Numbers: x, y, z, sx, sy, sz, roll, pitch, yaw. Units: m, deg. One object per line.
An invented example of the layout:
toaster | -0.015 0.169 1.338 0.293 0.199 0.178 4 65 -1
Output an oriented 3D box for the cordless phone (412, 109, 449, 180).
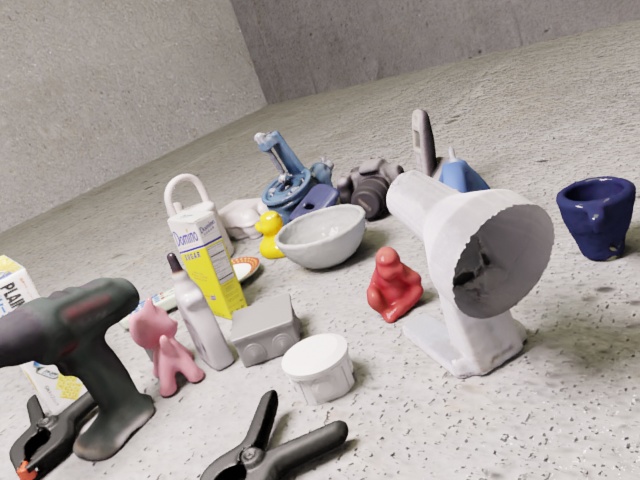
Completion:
cordless phone | 0.206 -0.140 1.036 0.094 0.185 0.147 -22 21 -7

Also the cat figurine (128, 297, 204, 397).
cat figurine | -0.225 0.139 0.804 0.067 0.118 0.127 -27 22 -21

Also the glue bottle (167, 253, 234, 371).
glue bottle | -0.172 0.095 0.791 0.037 0.173 0.077 -29 23 -24

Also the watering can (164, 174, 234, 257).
watering can | -0.265 -0.043 1.194 0.172 0.194 0.101 -5 25 33

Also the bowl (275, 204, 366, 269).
bowl | 0.009 0.004 1.004 0.167 0.075 0.167 -17 20 7

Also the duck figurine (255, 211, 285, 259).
duck figurine | -0.084 -0.016 1.120 0.104 0.086 0.078 -2 27 39

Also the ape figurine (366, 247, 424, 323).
ape figurine | 0.097 0.053 0.774 0.077 0.092 0.076 -14 21 13

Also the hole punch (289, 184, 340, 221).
hole punch | -0.008 -0.053 1.139 0.101 0.091 0.108 -28 22 -21

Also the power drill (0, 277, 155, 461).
power drill | -0.295 0.156 0.694 0.075 0.209 0.230 -6 24 31

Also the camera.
camera | 0.093 -0.103 1.162 0.142 0.101 0.137 -9 23 27

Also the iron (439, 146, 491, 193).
iron | 0.210 -0.041 0.843 0.118 0.142 0.258 -13 21 16

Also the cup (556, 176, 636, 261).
cup | 0.352 -0.017 0.721 0.091 0.095 0.118 -9 23 26

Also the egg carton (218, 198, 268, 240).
egg carton | -0.173 -0.047 1.303 0.149 0.069 0.107 -3 26 38

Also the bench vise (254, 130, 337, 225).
bench vise | -0.062 -0.146 1.239 0.121 0.220 0.208 -7 24 30

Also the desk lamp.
desk lamp | 0.146 0.035 0.602 0.118 0.214 0.202 -25 21 -15
